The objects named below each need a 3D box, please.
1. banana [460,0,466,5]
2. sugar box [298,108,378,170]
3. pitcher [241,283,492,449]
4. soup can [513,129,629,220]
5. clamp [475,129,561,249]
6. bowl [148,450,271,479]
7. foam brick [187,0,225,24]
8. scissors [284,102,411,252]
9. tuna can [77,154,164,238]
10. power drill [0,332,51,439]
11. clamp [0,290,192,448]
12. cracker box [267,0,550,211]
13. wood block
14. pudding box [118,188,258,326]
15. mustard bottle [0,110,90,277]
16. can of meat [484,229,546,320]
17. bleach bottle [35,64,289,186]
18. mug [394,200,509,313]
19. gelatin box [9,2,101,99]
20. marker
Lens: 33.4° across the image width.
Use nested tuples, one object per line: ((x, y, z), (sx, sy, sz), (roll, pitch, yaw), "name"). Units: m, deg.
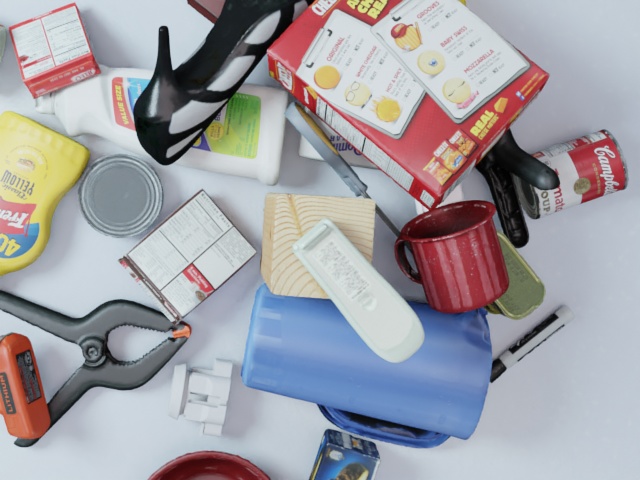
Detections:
((0.120, -0.204, 1.115), (0.069, 0.037, 0.198), (15, 91, -4), "banana")
((0.037, -0.165, 1.100), (0.093, 0.048, 0.176), (10, 94, 8), "sugar box")
((0.045, 0.125, 1.086), (0.243, 0.145, 0.149), (11, 79, -2), "pitcher")
((0.260, -0.068, 1.118), (0.102, 0.068, 0.068), (-19, 94, -3), "soup can")
((0.185, -0.087, 1.082), (0.039, 0.120, 0.171), (-18, 71, -25), "clamp")
((-0.116, 0.292, 1.106), (0.162, 0.055, 0.162), (0, 92, -5), "bowl")
((-0.092, -0.259, 1.086), (0.051, 0.053, 0.078), (38, 88, -5), "foam brick")
((0.027, -0.068, 1.064), (0.016, 0.096, 0.201), (-39, 121, 8), "scissors")
((-0.204, -0.045, 1.095), (0.086, 0.034, 0.086), (0, 92, -5), "tuna can")
((-0.369, 0.175, 1.062), (0.188, 0.057, 0.184), (-12, 95, 8), "power drill")
((-0.239, 0.106, 1.097), (0.210, 0.036, 0.164), (-19, 93, -2), "clamp")
((0.081, -0.157, 1.016), (0.214, 0.072, 0.164), (41, 78, 8), "cracker box")
((-0.007, 0.001, 1.028), (0.090, 0.206, 0.091), (3, 93, -6), "wood block")
((-0.134, 0.016, 1.086), (0.113, 0.039, 0.090), (-43, 95, -25), "pudding box")
((-0.314, -0.027, 1.074), (0.096, 0.058, 0.191), (26, 90, -6), "mustard bottle")
((0.181, 0.033, 1.107), (0.057, 0.084, 0.102), (-40, 95, -2), "can of meat")
((-0.161, -0.120, 1.081), (0.250, 0.068, 0.102), (7, 84, -3), "bleach bottle")
((0.122, 0.018, 1.022), (0.117, 0.093, 0.081), (-4, 112, 38), "mug")
((-0.264, -0.189, 1.063), (0.073, 0.030, 0.089), (-23, 54, -3), "gelatin box")
((0.222, 0.113, 1.146), (0.121, 0.020, 0.020), (-37, 95, -2), "marker")
